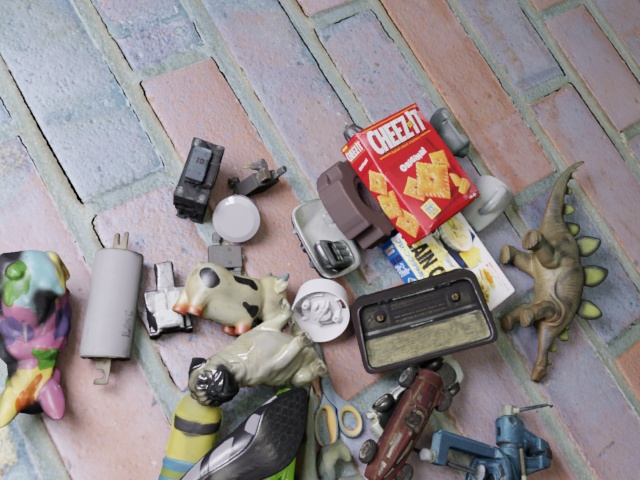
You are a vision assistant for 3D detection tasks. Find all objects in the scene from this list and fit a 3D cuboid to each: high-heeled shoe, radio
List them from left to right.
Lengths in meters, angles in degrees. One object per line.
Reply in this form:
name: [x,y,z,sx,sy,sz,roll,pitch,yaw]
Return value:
high-heeled shoe: [-0.119,0.309,0.779,0.086,0.145,0.249,58,40,-6]
radio: [0.172,0.136,0.926,0.230,0.073,0.131,-16,86,4]

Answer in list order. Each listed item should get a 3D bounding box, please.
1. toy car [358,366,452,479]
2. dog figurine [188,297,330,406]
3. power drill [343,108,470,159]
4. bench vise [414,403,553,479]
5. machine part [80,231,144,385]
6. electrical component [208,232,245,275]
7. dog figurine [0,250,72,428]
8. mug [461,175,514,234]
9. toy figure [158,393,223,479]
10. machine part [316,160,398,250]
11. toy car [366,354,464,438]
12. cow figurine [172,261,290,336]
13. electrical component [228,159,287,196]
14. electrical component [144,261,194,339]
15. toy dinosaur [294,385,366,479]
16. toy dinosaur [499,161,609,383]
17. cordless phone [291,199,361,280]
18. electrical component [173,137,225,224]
toy car: [0.140,0.302,0.870,0.089,0.053,0.202,37,69,-6]
dog figurine: [-0.097,0.205,0.839,0.190,0.121,0.172,-32,127,-9]
power drill: [0.185,-0.181,1.072,0.207,0.086,0.232,-36,87,-26]
bench vise: [0.281,0.370,0.911,0.240,0.129,0.223,21,66,-12]
machine part: [-0.326,0.102,0.847,0.079,0.079,0.243,6,71,-13]
electrical component: [-0.164,0.031,0.943,0.063,0.021,0.094,-3,73,-16]
dog figurine: [-0.412,0.146,0.764,0.108,0.191,0.219,-3,59,-22]
mug: [0.326,-0.065,1.065,0.081,0.109,0.107,40,81,-6]
toy figure: [-0.194,0.323,0.809,0.082,0.089,0.180,19,67,-16]
machine part: [0.074,-0.069,0.974,0.179,0.056,0.179,33,37,-29]
toy car: [0.168,0.275,0.941,0.202,0.056,0.073,-33,87,-19]
cow figurine: [-0.129,0.093,0.885,0.194,0.086,0.127,28,71,-33]
electrical component: [-0.118,-0.110,0.962,0.078,0.102,0.045,-25,88,-43]
electrical component: [-0.253,0.099,0.884,0.075,0.047,0.119,-11,76,-18]
toy dinosaur: [0.004,0.448,0.816,0.192,0.131,0.405,-26,72,-12]
toy dinosaur: [0.466,0.048,1.070,0.198,0.105,0.471,13,80,-19]
cordless phone: [-0.002,-0.004,0.905,0.089,0.184,0.146,-29,82,8]
electrical component: [-0.206,-0.104,0.913,0.058,0.134,0.115,15,68,-11]
